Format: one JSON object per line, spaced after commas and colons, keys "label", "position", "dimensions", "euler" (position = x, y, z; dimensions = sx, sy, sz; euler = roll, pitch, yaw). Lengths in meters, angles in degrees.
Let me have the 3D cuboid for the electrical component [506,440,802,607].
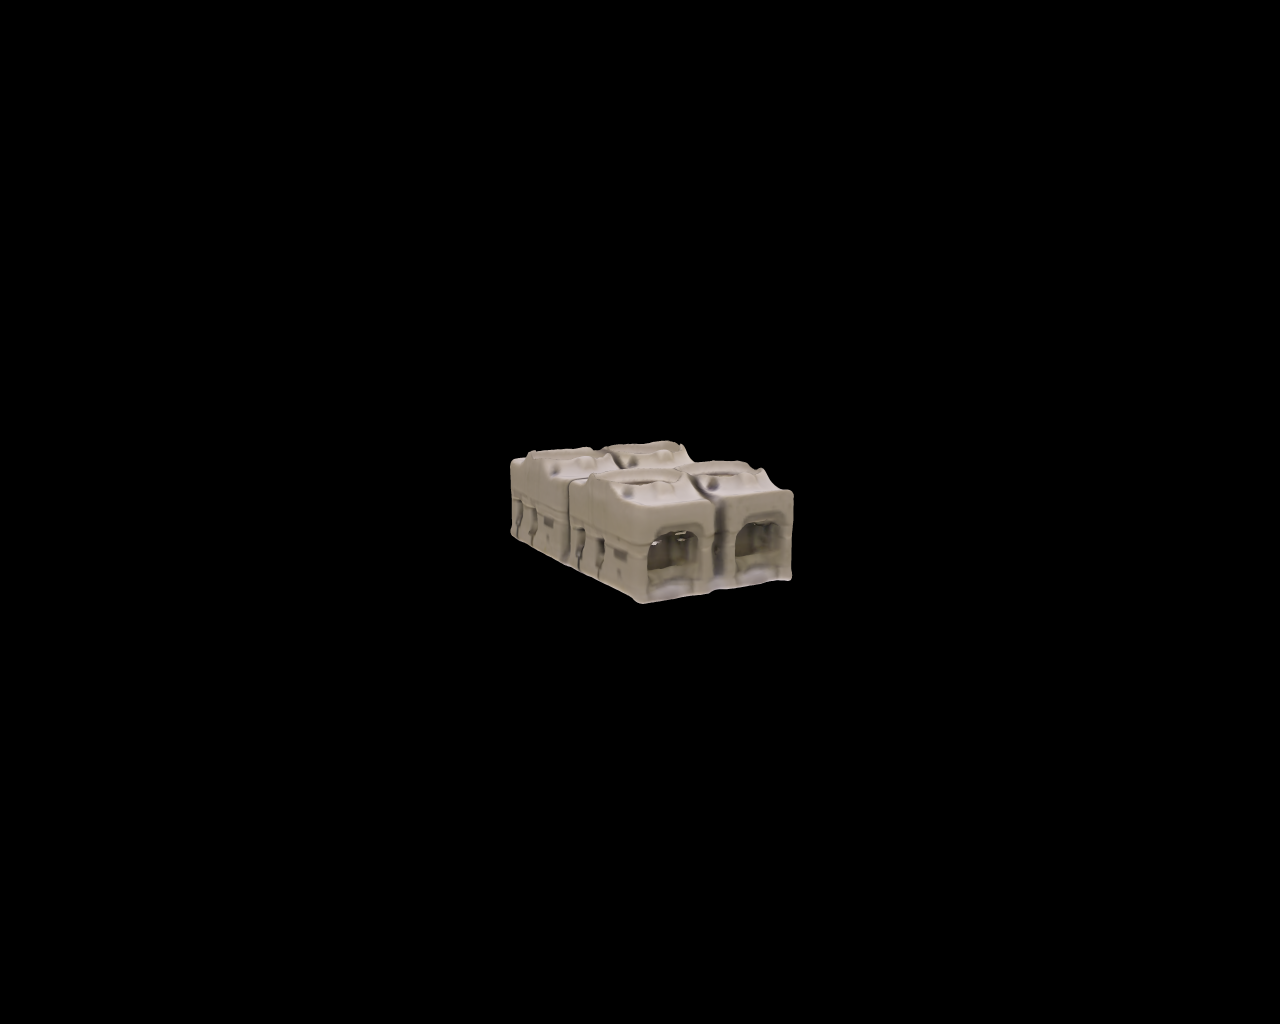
{"label": "electrical component", "position": [0.001, -0.003, 0.650], "dimensions": [0.105, 0.060, 0.186], "euler": [-6, 13, -27]}
